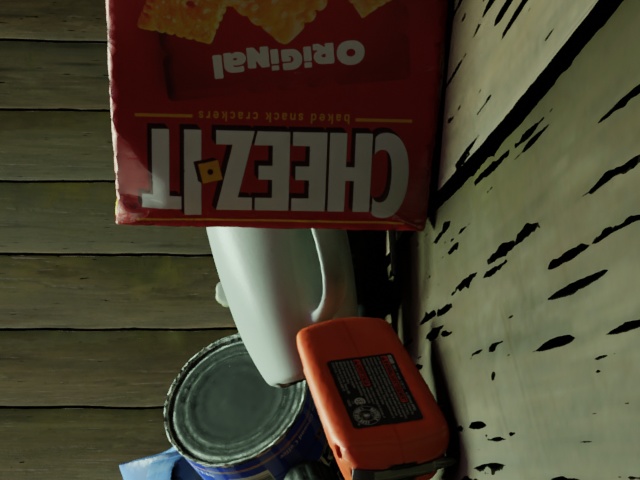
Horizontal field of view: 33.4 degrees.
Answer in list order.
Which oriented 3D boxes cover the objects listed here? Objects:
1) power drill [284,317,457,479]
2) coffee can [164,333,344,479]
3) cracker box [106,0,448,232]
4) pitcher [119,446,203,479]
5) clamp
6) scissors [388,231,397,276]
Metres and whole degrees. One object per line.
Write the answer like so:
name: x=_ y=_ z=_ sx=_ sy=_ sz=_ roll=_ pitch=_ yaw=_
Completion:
power drill: x=0.017 y=0.138 z=0.579 sx=0.184 sy=0.057 sz=0.188 roll=-120 pitch=26 yaw=-54
coffee can: x=-0.033 y=0.145 z=0.748 sx=0.140 sy=0.103 sz=0.103 roll=62 pitch=-162 yaw=-45
cracker box: x=-0.022 y=-0.113 z=0.527 sx=0.072 sy=0.164 sz=0.214 roll=-95 pitch=7 yaw=-66
pitcher: x=-0.093 y=0.297 z=0.947 sx=0.145 sy=0.148 sz=0.243 roll=-27 pitch=75 yaw=53
clamp: x=0.027 y=0.045 z=0.692 sx=0.164 sy=0.036 sz=0.210 roll=-109 pitch=16 yaw=-71
scissors: x=0.039 y=-0.078 z=0.668 sx=0.096 sy=0.016 sz=0.202 roll=165 pitch=106 yaw=-82
